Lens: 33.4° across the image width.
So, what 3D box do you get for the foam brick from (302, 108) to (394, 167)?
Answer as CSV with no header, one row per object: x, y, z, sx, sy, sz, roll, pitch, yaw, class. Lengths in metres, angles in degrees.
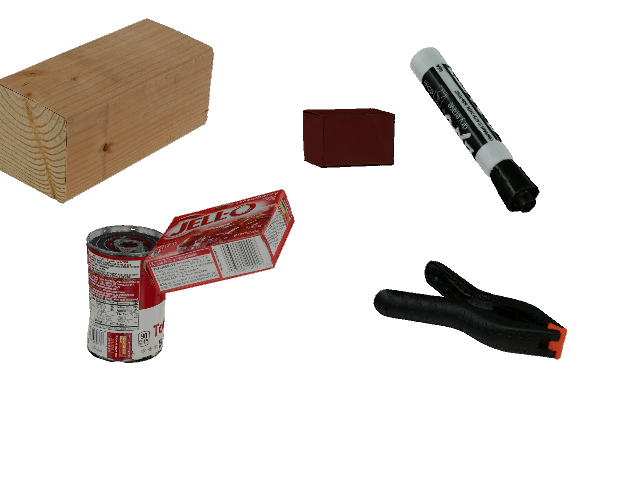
0.027,-0.100,1.039,0.078,0.051,0.053,-4,14,-21,foam brick

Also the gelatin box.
-0.069,0.000,0.733,0.089,0.030,0.073,-13,22,17,gelatin box

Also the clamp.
0.146,0.063,0.990,0.172,0.039,0.120,19,30,17,clamp

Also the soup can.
-0.167,0.046,0.917,0.068,0.102,0.068,5,20,-2,soup can

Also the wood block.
-0.201,-0.128,1.011,0.090,0.091,0.205,27,38,21,wood block

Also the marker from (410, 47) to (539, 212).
0.084,-0.061,0.583,0.020,0.121,0.020,-19,-36,-14,marker
